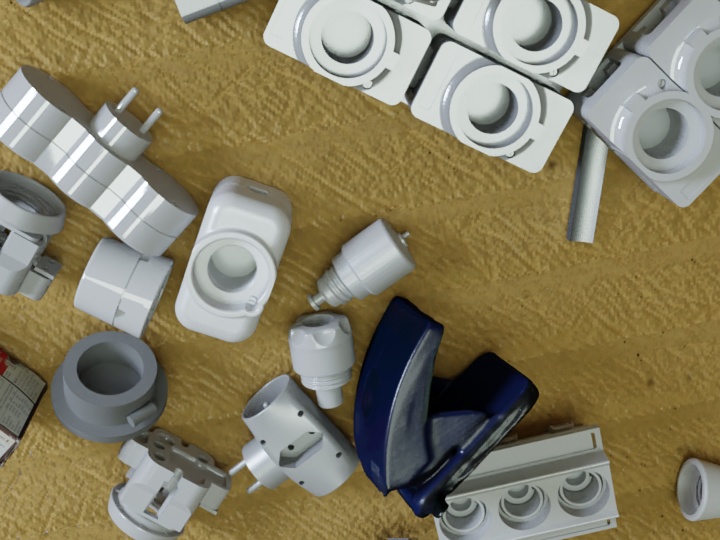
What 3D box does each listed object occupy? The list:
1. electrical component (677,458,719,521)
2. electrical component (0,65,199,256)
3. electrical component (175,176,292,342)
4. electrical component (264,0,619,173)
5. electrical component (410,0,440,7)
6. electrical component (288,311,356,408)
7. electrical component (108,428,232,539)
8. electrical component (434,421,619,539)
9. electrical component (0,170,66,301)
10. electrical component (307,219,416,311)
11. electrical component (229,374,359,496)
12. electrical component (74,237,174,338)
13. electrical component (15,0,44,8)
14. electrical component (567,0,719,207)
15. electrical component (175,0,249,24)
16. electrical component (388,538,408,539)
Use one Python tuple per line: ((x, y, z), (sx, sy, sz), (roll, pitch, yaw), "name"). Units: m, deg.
((0.267, 0.159, 0.770), (0.065, 0.044, 0.044), (6, 108, -9), "electrical component")
((-0.154, -0.079, 0.666), (0.138, 0.052, 0.073), (41, 102, -14), "electrical component")
((-0.081, -0.006, 0.690), (0.054, 0.059, 0.095), (19, 107, -8), "electrical component")
((0.047, -0.146, 0.648), (0.186, 0.060, 0.105), (24, 106, -10), "electrical component")
((0.010, -0.171, 0.564), (0.079, 0.077, 0.044), (16, 106, -7), "electrical component")
((-0.024, 0.062, 0.724), (0.043, 0.043, 0.062), (-8, 110, 0), "electrical component")
((-0.137, 0.152, 0.742), (0.078, 0.058, 0.057), (31, 102, -12), "electrical component")
((0.109, 0.150, 0.748), (0.121, 0.063, 0.078), (-13, 108, 2), "electrical component")
((-0.222, -0.025, 0.679), (0.078, 0.058, 0.057), (30, 107, -11), "electrical component")
((0.000, 0.000, 0.706), (0.078, 0.040, 0.040), (-35, 106, 9), "electrical component")
((-0.054, 0.125, 0.743), (0.079, 0.043, 0.077), (-38, 106, 10), "electrical component")
((-0.153, 0.010, 0.696), (0.047, 0.055, 0.055), (23, 106, -6), "electrical component")
((-0.185, -0.186, 0.639), (0.061, 0.035, 0.035), (-35, 106, 6), "electrical component")
((0.213, -0.124, 0.656), (0.089, 0.061, 0.150), (40, 100, -16), "electrical component")
((-0.100, -0.195, 0.631), (0.056, 0.050, 0.089), (-20, 108, 4), "electrical component")
((0.029, 0.230, 0.771), (0.042, 0.063, 0.081), (2, 108, -2), "electrical component")
